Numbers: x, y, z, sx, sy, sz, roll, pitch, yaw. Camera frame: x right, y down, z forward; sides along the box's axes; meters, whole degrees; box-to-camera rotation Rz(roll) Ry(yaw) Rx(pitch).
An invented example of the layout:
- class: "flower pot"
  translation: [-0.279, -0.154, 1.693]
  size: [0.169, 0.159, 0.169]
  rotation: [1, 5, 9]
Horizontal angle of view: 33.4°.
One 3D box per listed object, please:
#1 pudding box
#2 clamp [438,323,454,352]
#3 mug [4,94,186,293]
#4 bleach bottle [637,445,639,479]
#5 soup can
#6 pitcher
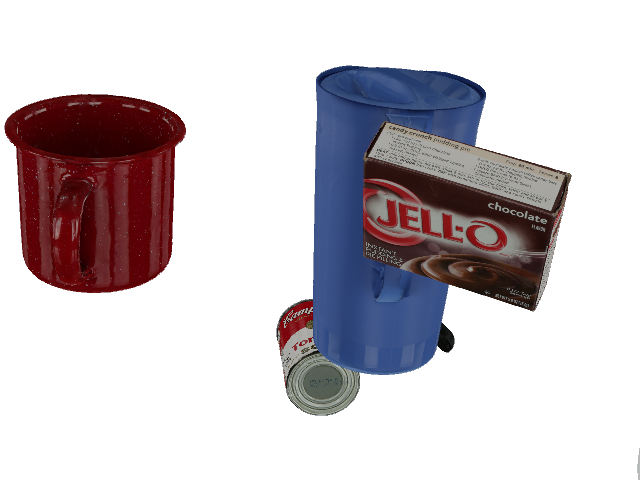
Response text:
- class: "pudding box"
  translation: [0.081, -0.014, 0.616]
  size: [0.113, 0.039, 0.090]
  rotation: [16, -35, 15]
- class: "clamp"
  translation: [0.085, 0.066, 1.188]
  size: [0.120, 0.171, 0.039]
  rotation: [5, -43, -3]
- class: "mug"
  translation: [-0.120, -0.019, 0.565]
  size: [0.093, 0.081, 0.117]
  rotation: [4, 28, -3]
- class: "bleach bottle"
  translation: [0.281, 0.094, 0.693]
  size: [0.103, 0.068, 0.250]
  rotation: [12, 24, 25]
- class: "soup can"
  translation: [-0.003, 0.107, 0.980]
  size: [0.068, 0.068, 0.102]
  rotation: [0, 23, -7]
- class: "pitcher"
  translation: [0.054, -0.012, 0.867]
  size: [0.145, 0.243, 0.148]
  rotation: [23, 29, 37]
